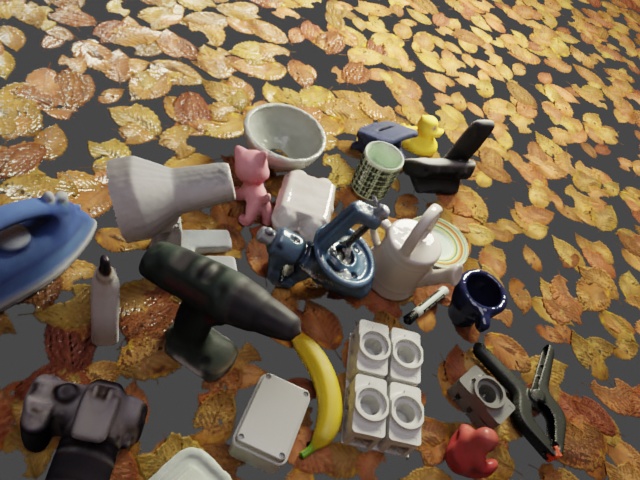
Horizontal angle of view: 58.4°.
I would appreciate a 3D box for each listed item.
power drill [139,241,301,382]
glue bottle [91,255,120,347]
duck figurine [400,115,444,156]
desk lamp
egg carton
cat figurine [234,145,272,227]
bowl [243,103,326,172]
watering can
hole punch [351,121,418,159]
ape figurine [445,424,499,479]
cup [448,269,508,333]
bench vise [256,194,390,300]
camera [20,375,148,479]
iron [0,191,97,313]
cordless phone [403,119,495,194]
[{"bbox_3d":[-0.144,0.105,0.779,0.229,0.208,0.076,32,48,6],"label":"power drill"},{"bbox_3d":[-0.290,0.073,0.772,0.037,0.173,0.078,-1,53,-22],"label":"glue bottle"},{"bbox_3d":[0.228,-0.246,1.292,0.104,0.086,0.077,21,48,-4],"label":"duck figurine"},{"bbox_3d":[-0.215,-0.035,0.861,0.204,0.213,0.117,-2,54,-23],"label":"desk lamp"},{"bbox_3d":[-0.029,-0.060,1.052,0.107,0.069,0.150,18,48,-7],"label":"egg carton"},{"bbox_3d":[-0.116,-0.105,1.022,0.067,0.117,0.127,-8,56,-26],"label":"cat figurine"},{"bbox_3d":[-0.076,-0.191,1.136,0.168,0.074,0.167,11,50,-13],"label":"bowl"},{"bbox_3d":[0.164,0.016,0.981,0.173,0.194,0.101,23,48,-2],"label":"watering can"},{"bbox_3d":[0.138,-0.219,1.231,0.109,0.091,0.101,-24,64,-35],"label":"hole punch"},{"bbox_3d":[0.230,0.305,0.841,0.076,0.092,0.077,-2,54,-23],"label":"ape figurine"},{"bbox_3d":[0.267,0.123,1.001,0.092,0.095,0.117,15,49,-10],"label":"cup"},{"bbox_3d":[0.010,0.013,0.907,0.208,0.219,0.121,2,52,-20],"label":"bench vise"},{"bbox_3d":[-0.292,0.241,0.683,0.143,0.100,0.137,15,49,-10],"label":"camera"},{"bbox_3d":[-0.427,-0.006,0.804,0.118,0.141,0.259,40,50,13],"label":"iron"},{"bbox_3d":[0.268,-0.187,1.193,0.148,0.185,0.094,-5,55,-25],"label":"cordless phone"}]
